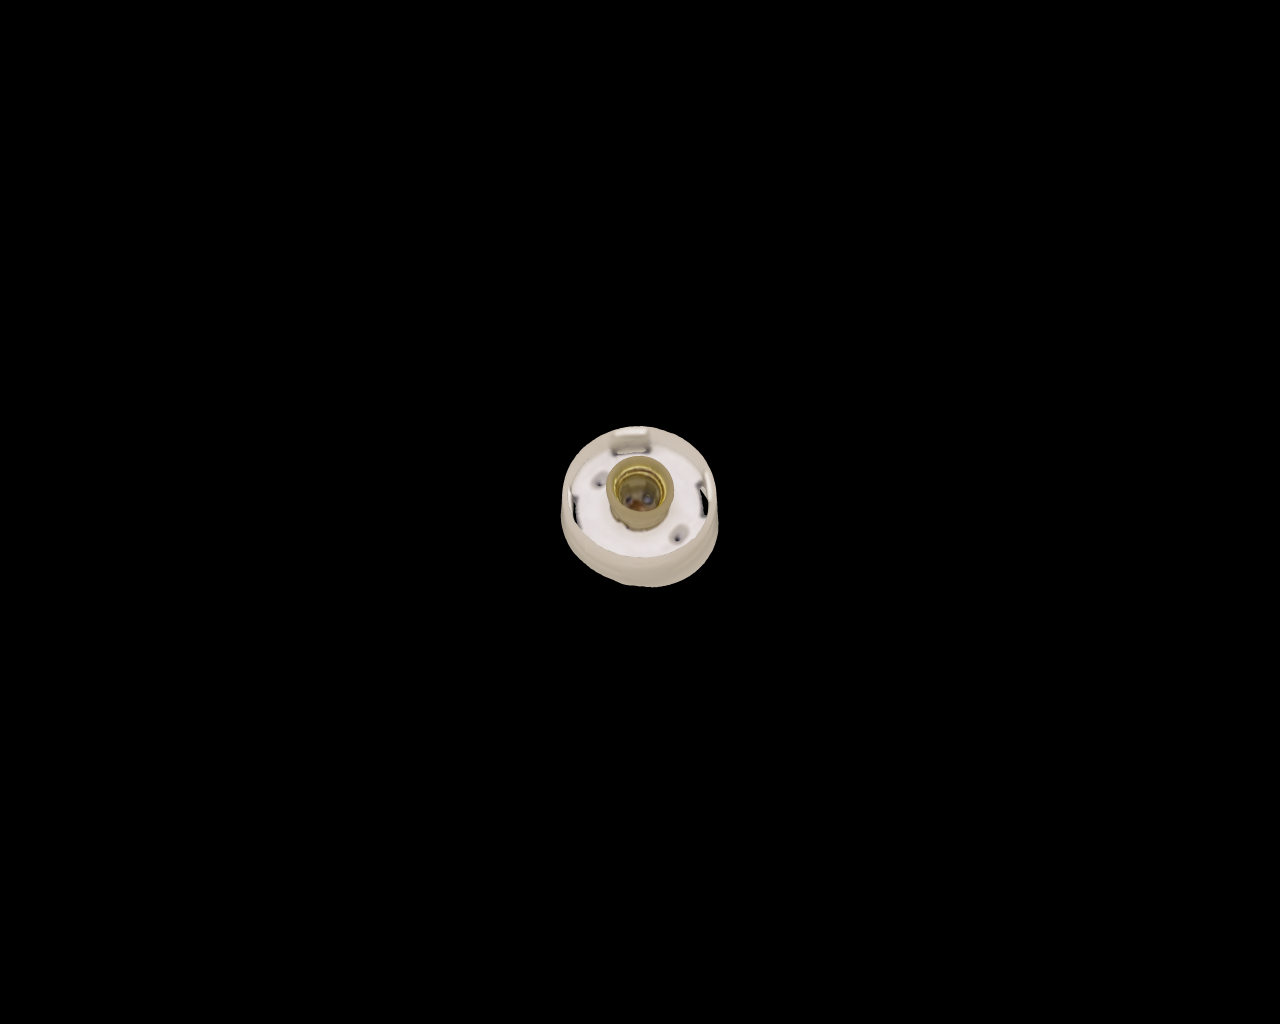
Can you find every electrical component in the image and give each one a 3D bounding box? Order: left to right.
[{"bbox_3d":[0.001,-0.003,0.650,0.099,0.099,0.064,0,-27,0],"label":"electrical component"}]
